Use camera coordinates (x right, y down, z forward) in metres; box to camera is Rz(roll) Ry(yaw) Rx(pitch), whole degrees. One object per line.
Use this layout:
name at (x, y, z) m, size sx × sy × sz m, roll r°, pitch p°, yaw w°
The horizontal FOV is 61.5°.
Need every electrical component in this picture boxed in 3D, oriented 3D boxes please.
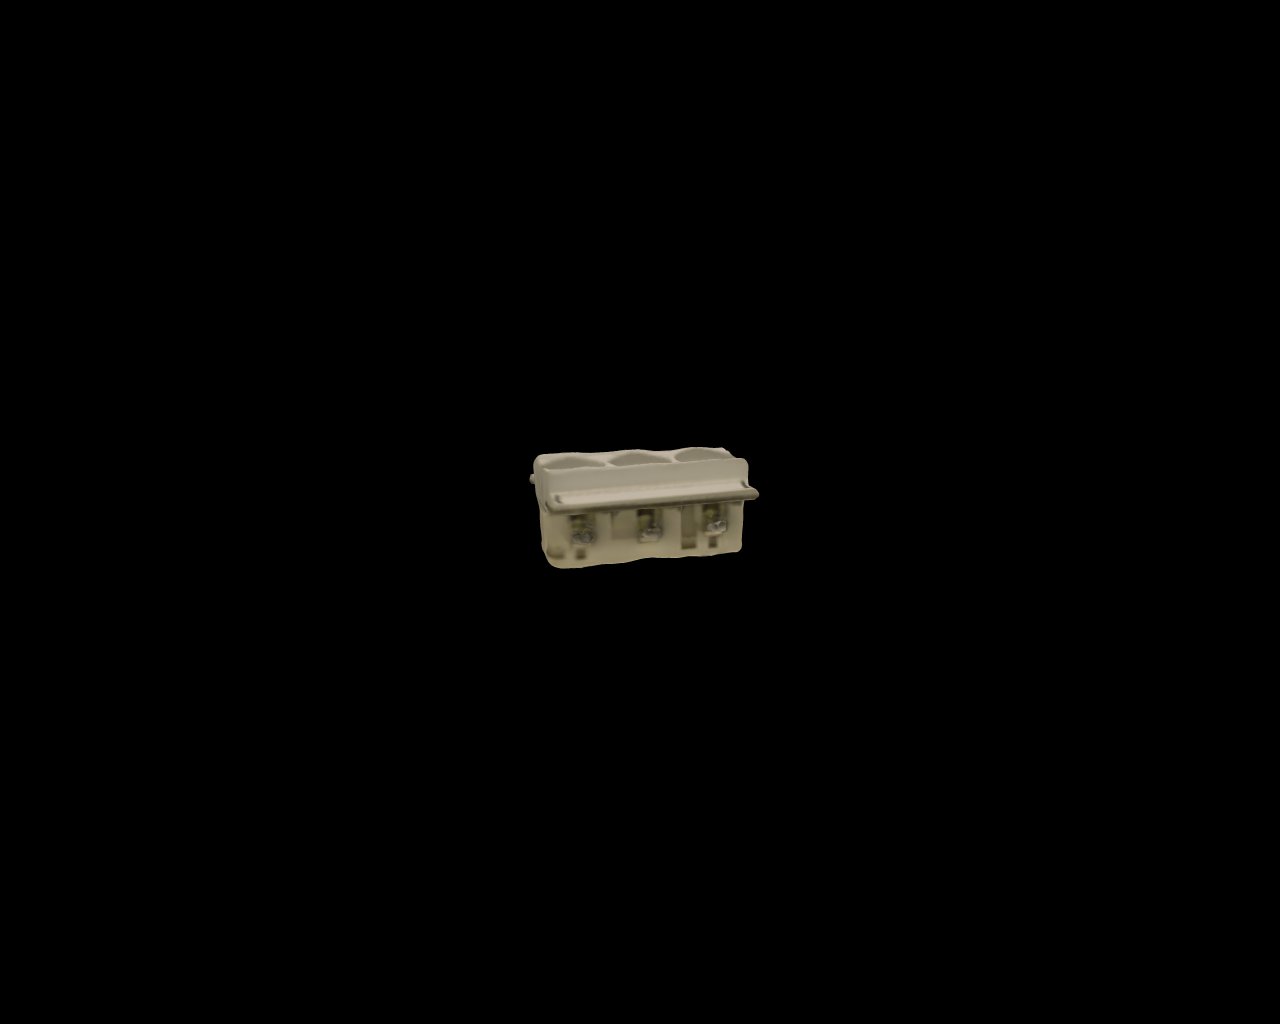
electrical component at (0.001, -0.003, 0.650) m, size 0.121 × 0.063 × 0.079 m, roll -4°, pitch 16°, yaw -14°
